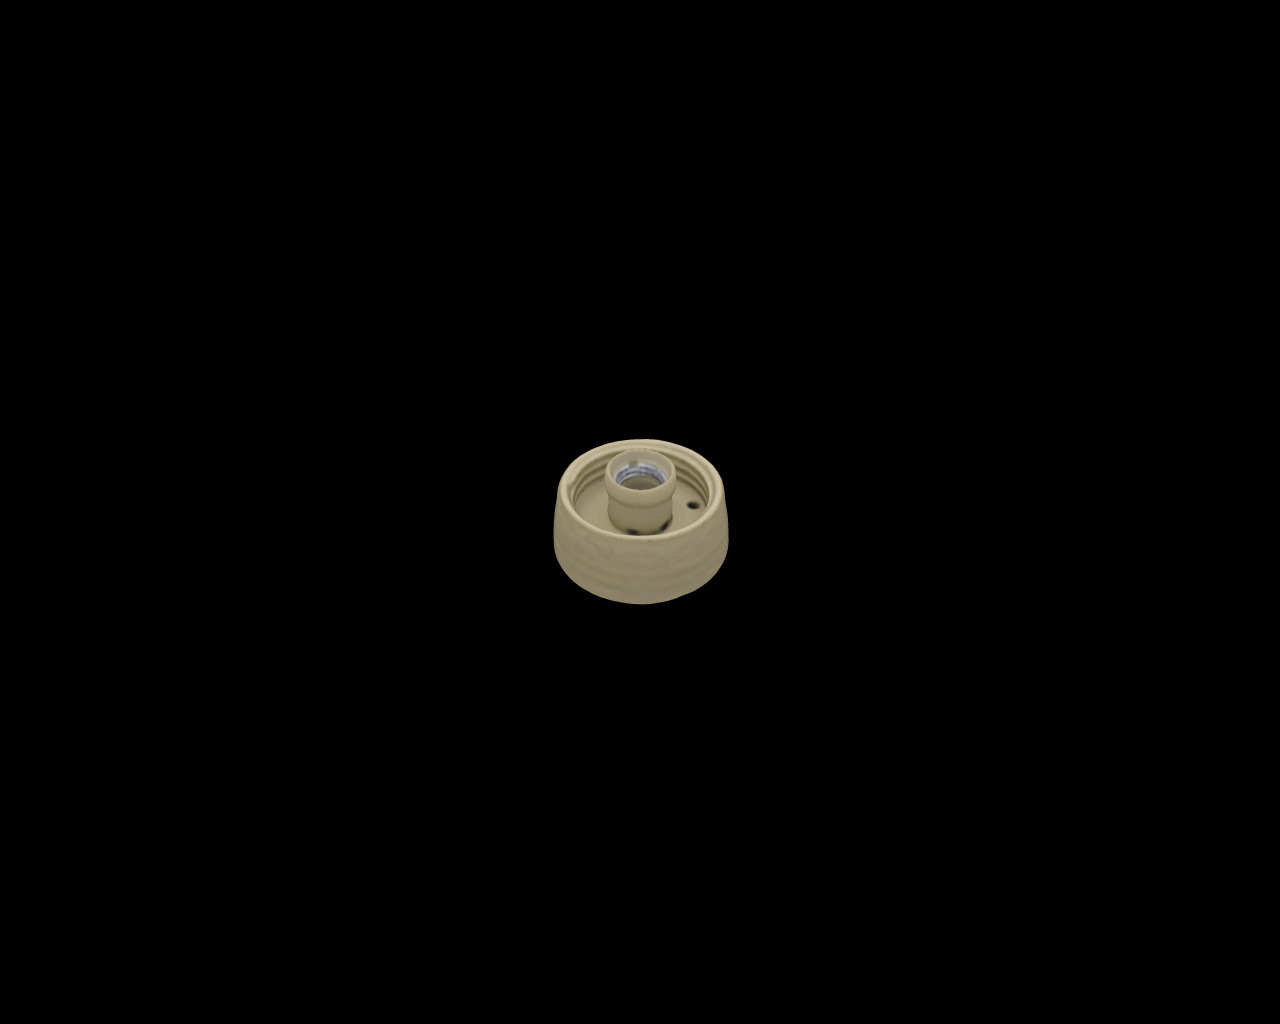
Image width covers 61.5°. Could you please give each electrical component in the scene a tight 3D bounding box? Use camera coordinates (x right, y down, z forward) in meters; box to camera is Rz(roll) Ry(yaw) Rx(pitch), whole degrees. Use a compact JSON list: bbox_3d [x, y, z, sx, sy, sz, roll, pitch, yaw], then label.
[{"bbox_3d":[0.001,-0.003,0.650,0.108,0.060,0.108,0,40,0],"label":"electrical component"}]
